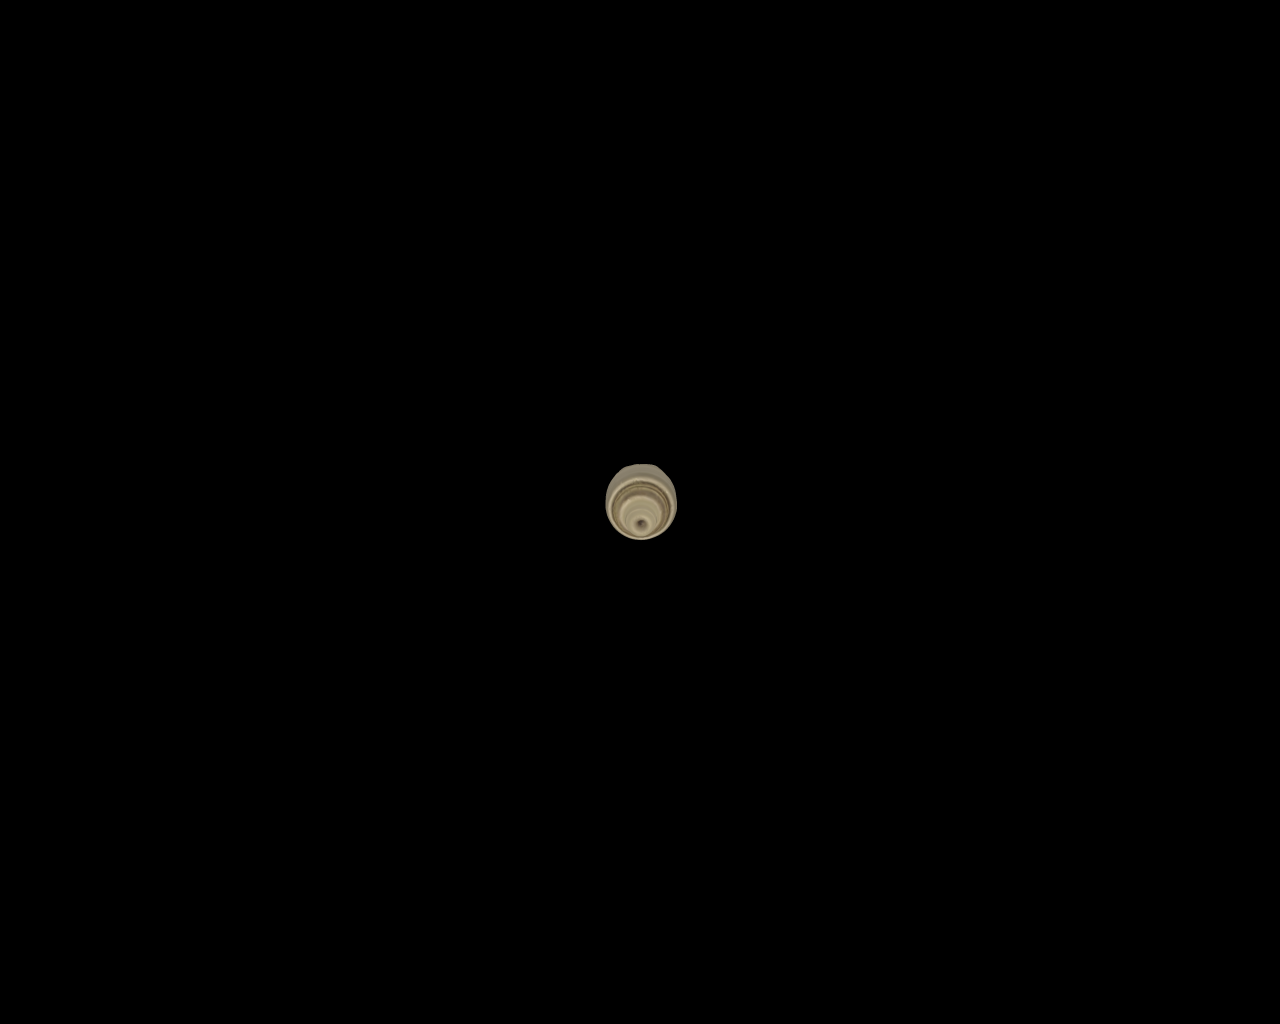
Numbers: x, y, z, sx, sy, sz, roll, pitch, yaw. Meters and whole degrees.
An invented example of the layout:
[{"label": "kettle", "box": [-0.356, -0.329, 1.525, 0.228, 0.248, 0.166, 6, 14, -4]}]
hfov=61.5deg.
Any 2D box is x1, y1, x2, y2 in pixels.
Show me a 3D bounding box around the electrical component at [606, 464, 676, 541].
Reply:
[{"label": "electrical component", "box": [0.001, -0.003, 0.650, 0.043, 0.043, 0.062, 0, 20, 0]}]
